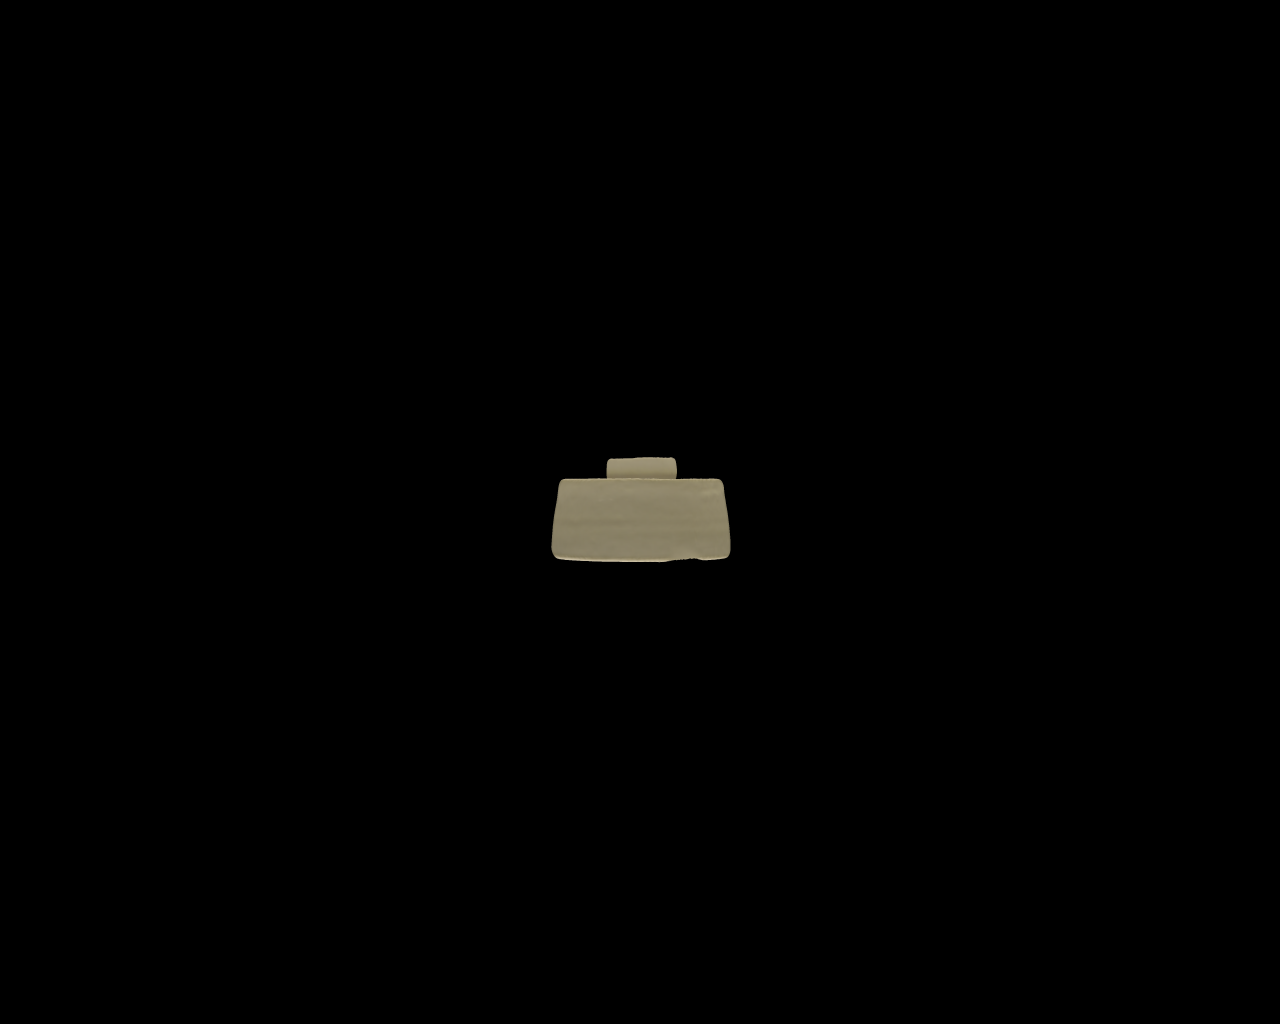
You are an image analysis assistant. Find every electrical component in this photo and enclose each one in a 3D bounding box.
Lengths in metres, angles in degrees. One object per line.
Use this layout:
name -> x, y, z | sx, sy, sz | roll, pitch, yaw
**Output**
electrical component -> 0.001, -0.003, 0.650 | 0.108, 0.060, 0.108 | 0, 0, 0
